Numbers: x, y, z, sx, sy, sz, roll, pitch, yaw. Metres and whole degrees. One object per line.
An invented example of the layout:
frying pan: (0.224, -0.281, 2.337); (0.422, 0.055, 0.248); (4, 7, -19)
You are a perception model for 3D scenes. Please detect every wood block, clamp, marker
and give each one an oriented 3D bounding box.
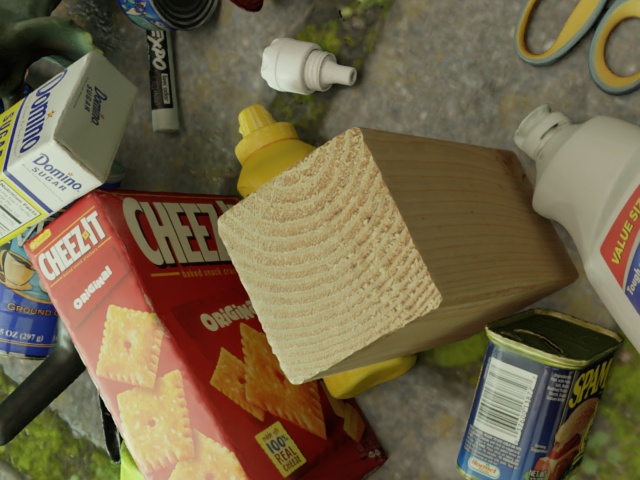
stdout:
wood block: (0.051, 0.006, 0.566); (0.090, 0.205, 0.091); (-32, 76, 26)
clamp: (-0.152, 0.082, 0.760); (0.039, 0.120, 0.171); (25, 83, 39)
marker: (-0.114, -0.138, 0.763); (0.020, 0.020, 0.121); (-5, 88, 29)

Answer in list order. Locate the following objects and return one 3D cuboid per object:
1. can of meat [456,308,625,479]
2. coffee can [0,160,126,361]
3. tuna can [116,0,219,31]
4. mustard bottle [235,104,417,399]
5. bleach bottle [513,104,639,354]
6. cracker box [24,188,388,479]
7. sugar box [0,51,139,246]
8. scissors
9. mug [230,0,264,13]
can of meat: (0.120, 0.090, 0.591); (0.058, 0.101, 0.084); (20, 103, 28)
coffee can: (-0.207, 0.003, 0.771); (0.103, 0.102, 0.140); (22, 102, 27)
tuna can: (-0.103, -0.184, 0.717); (0.034, 0.086, 0.086); (5, 94, 31)
mustard bottle: (-0.005, 0.001, 0.662); (0.058, 0.096, 0.192); (-24, 77, -1)
bleach bottle: (0.194, 0.026, 0.570); (0.251, 0.068, 0.103); (49, 112, 22)
cracker box: (-0.062, 0.073, 0.656); (0.072, 0.164, 0.214); (-36, 75, 22)
sugar box: (-0.194, -0.039, 0.649); (0.176, 0.048, 0.093); (-30, 33, 29)
scissors: (0.192, -0.165, 0.591); (0.202, 0.016, 0.096); (-47, 71, 22)
mug: (-0.033, -0.215, 0.680); (0.082, 0.093, 0.117); (-25, 60, 23)
